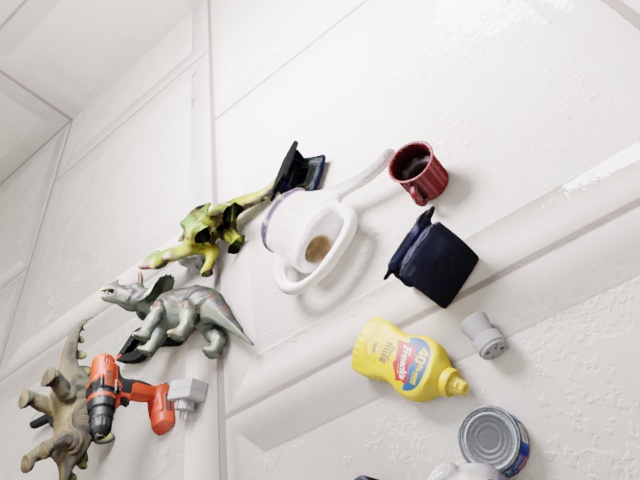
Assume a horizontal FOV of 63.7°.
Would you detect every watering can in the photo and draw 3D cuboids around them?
[{"bbox_3d":[0.003,-0.053,1.050,0.226,0.350,0.102,25,-11,49],"label":"watering can"}]

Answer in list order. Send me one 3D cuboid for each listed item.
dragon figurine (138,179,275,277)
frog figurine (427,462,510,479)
[{"bbox_3d":[-0.275,-0.052,1.296,0.415,0.120,0.245,-44,37,-18],"label":"dragon figurine"},{"bbox_3d":[0.161,0.339,0.611,0.158,0.137,0.124,-25,6,33],"label":"frog figurine"}]
